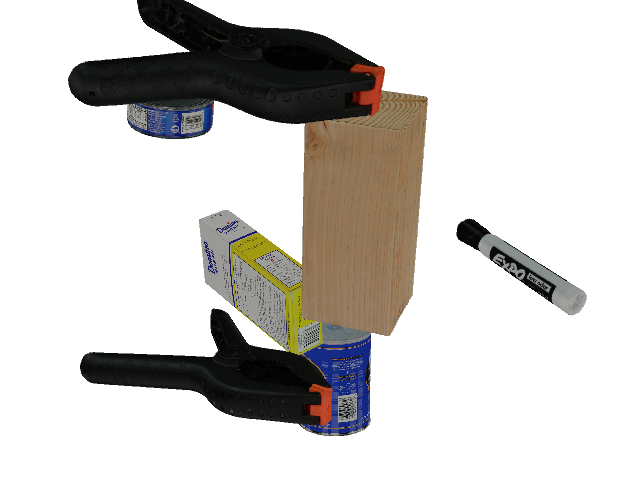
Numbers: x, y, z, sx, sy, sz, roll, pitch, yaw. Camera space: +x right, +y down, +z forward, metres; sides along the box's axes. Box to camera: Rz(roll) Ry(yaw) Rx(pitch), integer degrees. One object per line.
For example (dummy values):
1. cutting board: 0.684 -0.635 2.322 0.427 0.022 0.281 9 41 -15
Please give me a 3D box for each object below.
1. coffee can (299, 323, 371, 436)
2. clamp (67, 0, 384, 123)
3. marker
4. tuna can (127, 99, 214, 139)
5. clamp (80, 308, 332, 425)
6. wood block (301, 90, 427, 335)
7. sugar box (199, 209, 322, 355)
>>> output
1. coffee can: 0.019 0.184 1.473 0.103 0.140 0.103 0 16 0
2. clamp: -0.053 -0.096 0.606 0.171 0.039 0.120 16 45 15
3. marker: 0.139 0.016 0.760 0.020 0.020 0.121 0 26 -38
4. tuna can: -0.147 -0.130 1.048 0.086 0.034 0.086 5 27 -3
5. clamp: -0.070 0.104 0.888 0.210 0.036 0.164 11 20 31
6. wood block: 0.039 -0.028 0.987 0.091 0.206 0.090 11 29 17
7. sugar box: -0.067 0.044 1.172 0.048 0.093 0.176 -23 40 -28
